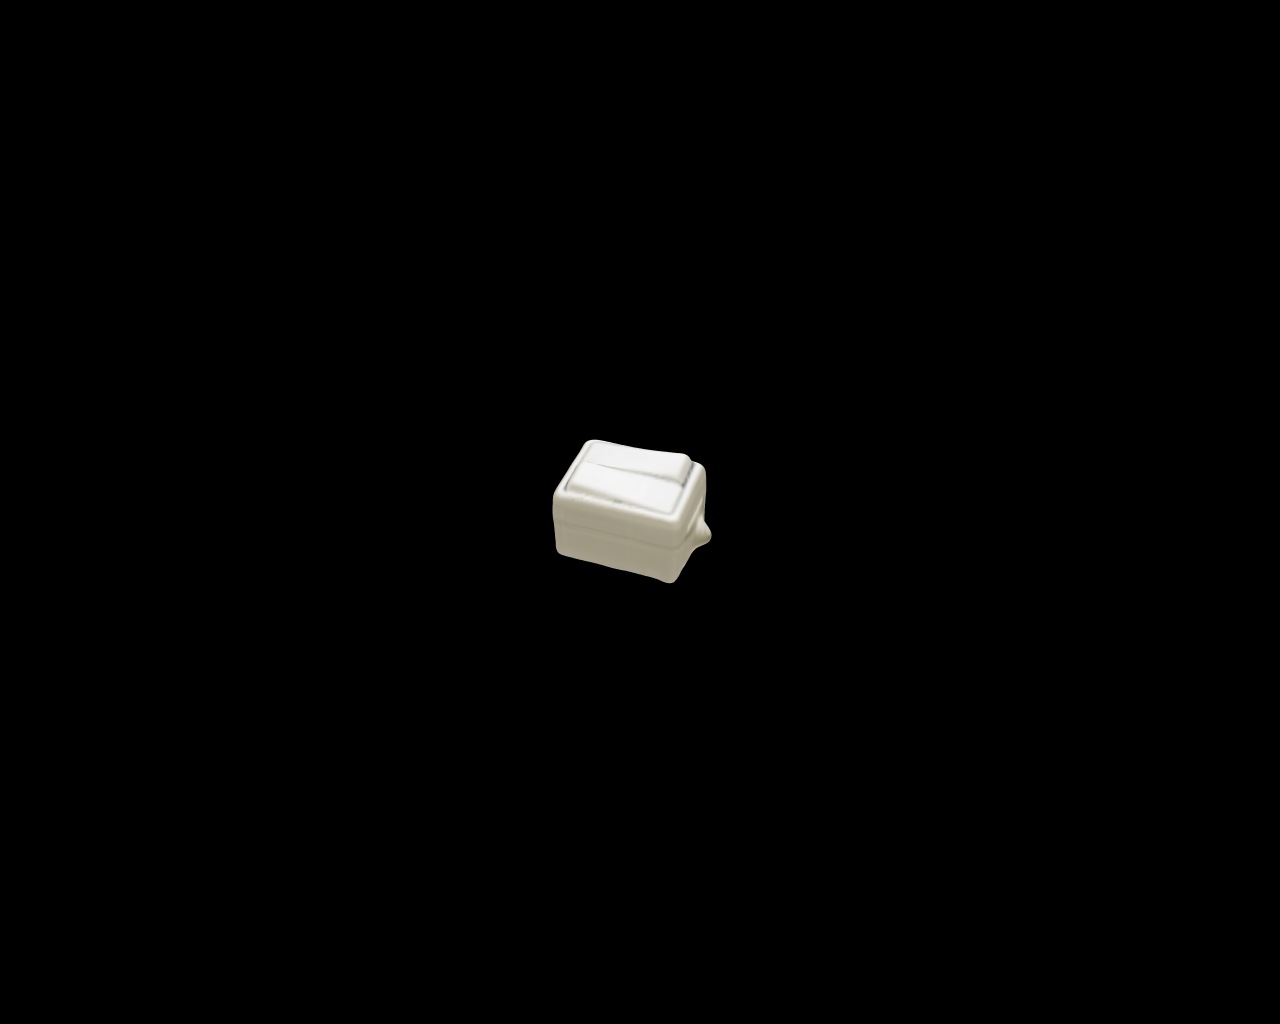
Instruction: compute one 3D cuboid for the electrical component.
[{"bbox_3d":[0.001,-0.003,0.650,0.096,0.061,0.062,14,44,15],"label":"electrical component"}]
